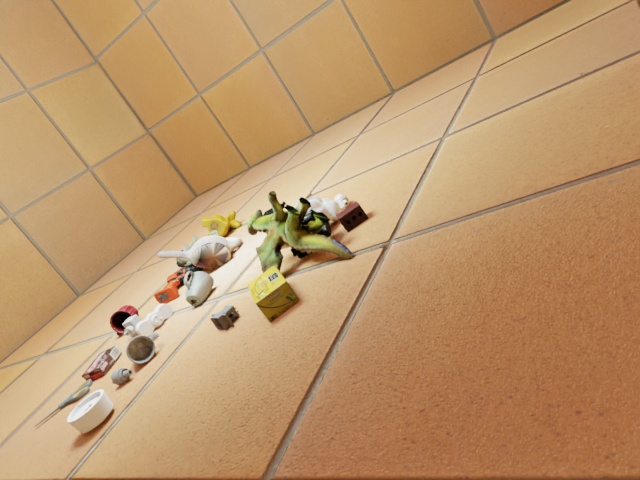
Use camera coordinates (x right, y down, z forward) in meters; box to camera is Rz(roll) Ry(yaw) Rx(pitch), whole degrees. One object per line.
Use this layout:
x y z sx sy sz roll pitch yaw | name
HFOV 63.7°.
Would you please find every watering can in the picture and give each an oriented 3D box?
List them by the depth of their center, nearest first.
-0.483 0.051 2.069 0.348 0.103 0.226 -13 15 -10 | watering can

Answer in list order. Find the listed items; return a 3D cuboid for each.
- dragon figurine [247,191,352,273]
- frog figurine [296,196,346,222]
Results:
-0.089 0.012 1.489 0.417 0.122 0.239 45 118 37 | dragon figurine
0.005 -0.083 1.644 0.159 0.120 0.140 -22 52 10 | frog figurine
